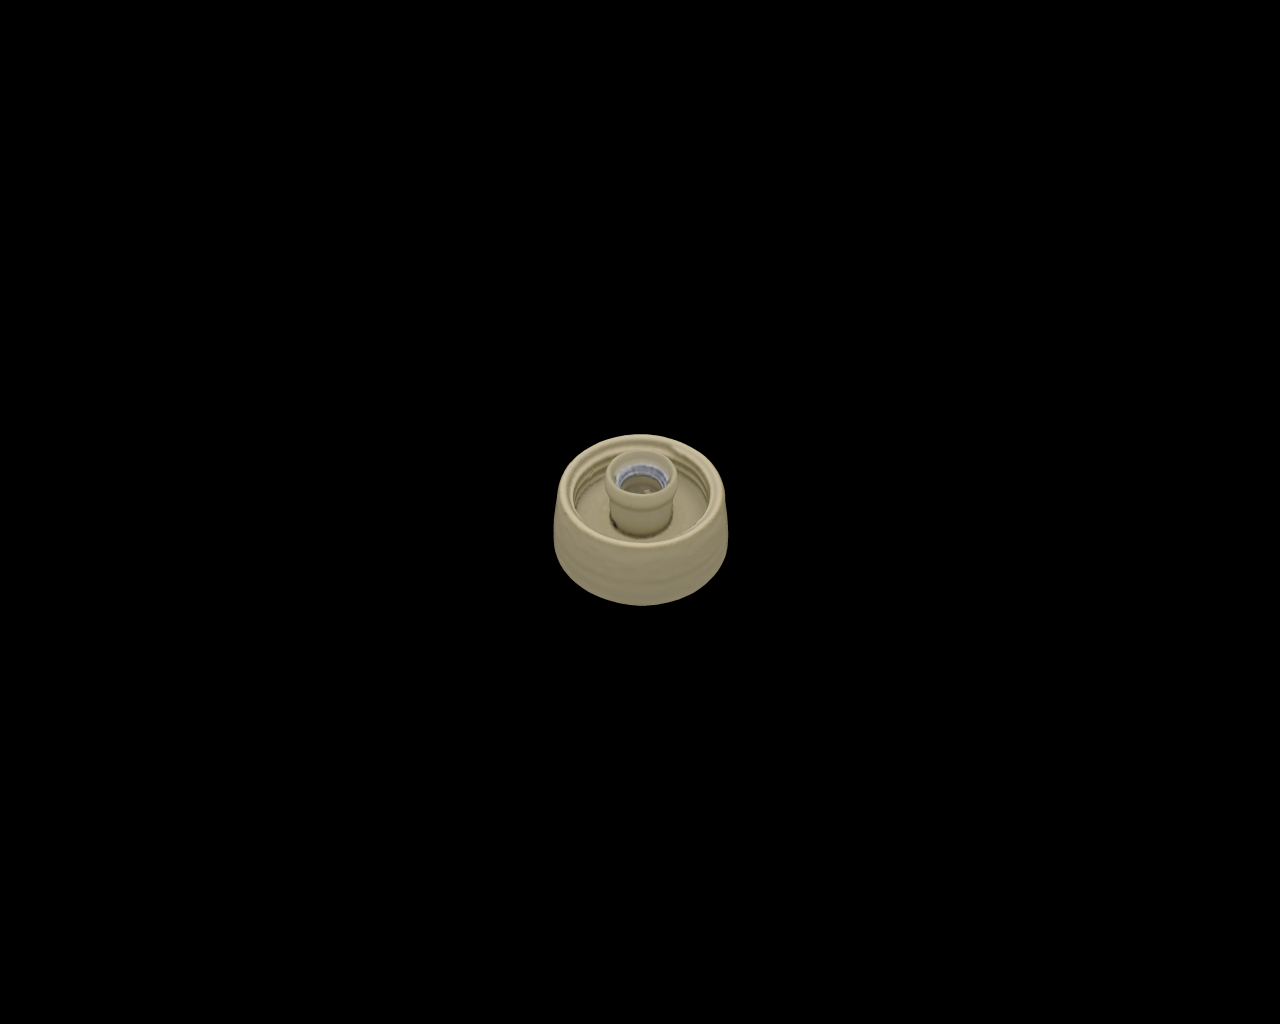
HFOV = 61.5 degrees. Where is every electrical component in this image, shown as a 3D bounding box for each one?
[{"bbox_3d":[0.001,-0.003,0.650,0.108,0.060,0.108,0,45,0],"label":"electrical component"}]
